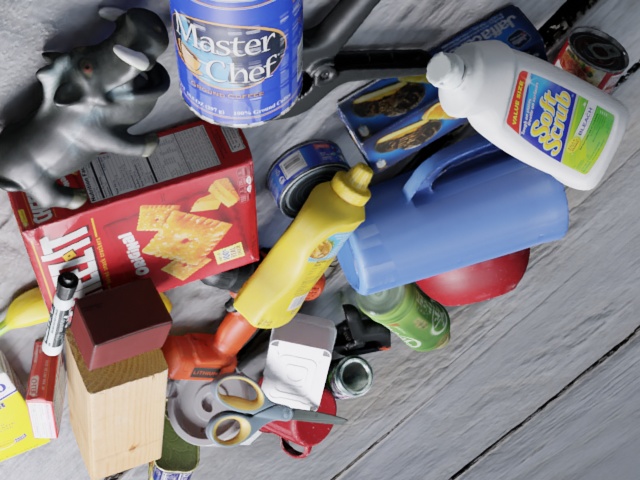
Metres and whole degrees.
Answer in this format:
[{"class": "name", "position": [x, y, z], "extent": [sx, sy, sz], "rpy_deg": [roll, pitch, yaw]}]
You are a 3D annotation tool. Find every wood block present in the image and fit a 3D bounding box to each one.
[{"class": "wood block", "position": [-0.231, 0.178, 1.209], "extent": [0.090, 0.090, 0.206], "rpy_deg": [-15, 147, -22]}]

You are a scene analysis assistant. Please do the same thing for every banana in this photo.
[{"class": "banana", "position": [-0.235, 0.064, 1.095], "extent": [0.197, 0.037, 0.070], "rpy_deg": [-4, 159, -32]}]

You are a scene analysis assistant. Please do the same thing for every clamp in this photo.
[{"class": "clamp", "position": [0.030, 0.129, 1.394], "extent": [0.120, 0.039, 0.171], "rpy_deg": [-22, 155, 23]}, {"class": "clamp", "position": [0.006, -0.157, 0.953], "extent": [0.210, 0.036, 0.164], "rpy_deg": [-30, 149, 8]}]

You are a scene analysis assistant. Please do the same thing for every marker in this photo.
[{"class": "marker", "position": [-0.238, 0.067, 0.977], "extent": [0.020, 0.020, 0.121], "rpy_deg": [-9, 148, -28]}]

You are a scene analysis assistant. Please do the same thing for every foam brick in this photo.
[{"class": "foam brick", "position": [-0.185, 0.077, 0.991], "extent": [0.078, 0.053, 0.051], "rpy_deg": [-17, 154, -27]}]

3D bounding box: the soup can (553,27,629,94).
[{"class": "soup can", "position": [0.270, -0.163, 1.122], "extent": [0.068, 0.068, 0.102], "rpy_deg": [-9, 145, -29]}]

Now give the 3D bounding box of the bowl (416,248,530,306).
[{"class": "bowl", "position": [0.186, 0.041, 1.287], "extent": [0.162, 0.055, 0.162], "rpy_deg": [-15, -176, 1]}]

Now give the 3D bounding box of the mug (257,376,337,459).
[{"class": "mug", "position": [-0.033, 0.233, 1.403], "extent": [0.093, 0.082, 0.117], "rpy_deg": [-12, 109, -43]}]

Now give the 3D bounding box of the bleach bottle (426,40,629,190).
[{"class": "bleach bottle", "position": [0.187, -0.120, 0.995], "extent": [0.250, 0.068, 0.103], "rpy_deg": [12, 108, -43]}]

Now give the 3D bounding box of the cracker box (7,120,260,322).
[{"class": "cracker box", "position": [-0.166, -0.015, 0.993], "extent": [0.213, 0.072, 0.164], "rpy_deg": [-19, 148, -14]}]

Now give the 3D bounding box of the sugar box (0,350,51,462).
[{"class": "sugar box", "position": [-0.363, 0.186, 1.159], "extent": [0.093, 0.048, 0.176], "rpy_deg": [-22, 150, -9]}]

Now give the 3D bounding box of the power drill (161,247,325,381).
[{"class": "power drill", "position": [-0.105, 0.083, 1.198], "extent": [0.184, 0.057, 0.188], "rpy_deg": [11, 131, -47]}]

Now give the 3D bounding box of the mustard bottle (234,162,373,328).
[{"class": "mustard bottle", "position": [-0.007, 0.001, 1.068], "extent": [0.192, 0.058, 0.096], "rpy_deg": [-53, 164, 23]}]

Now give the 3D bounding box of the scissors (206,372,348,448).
[{"class": "scissors", "position": [-0.057, 0.223, 1.281], "extent": [0.201, 0.016, 0.096], "rpy_deg": [33, 80, -32]}]

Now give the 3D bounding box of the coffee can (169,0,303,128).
[{"class": "coffee can", "position": [-0.063, -0.170, 0.815], "extent": [0.102, 0.103, 0.140], "rpy_deg": [-19, 148, -14]}]

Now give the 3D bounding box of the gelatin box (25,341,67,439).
[{"class": "gelatin box", "position": [-0.295, 0.162, 1.148], "extent": [0.030, 0.073, 0.089], "rpy_deg": [3, 144, -6]}]

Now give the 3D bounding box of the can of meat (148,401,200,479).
[{"class": "can of meat", "position": [-0.188, 0.267, 1.363], "extent": [0.057, 0.102, 0.084], "rpy_deg": [6, 142, -14]}]

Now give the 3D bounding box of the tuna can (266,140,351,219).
[{"class": "tuna can", "position": [-0.009, -0.060, 1.086], "extent": [0.086, 0.034, 0.086], "rpy_deg": [-20, 148, -13]}]

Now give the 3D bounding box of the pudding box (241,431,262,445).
[{"class": "pudding box", "position": [-0.115, 0.240, 1.443], "extent": [0.113, 0.039, 0.090], "rpy_deg": [12, 132, -45]}]

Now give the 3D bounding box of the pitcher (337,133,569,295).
[{"class": "pitcher", "position": [0.136, -0.034, 1.159], "extent": [0.242, 0.149, 0.145], "rpy_deg": [-19, -171, -9]}]
